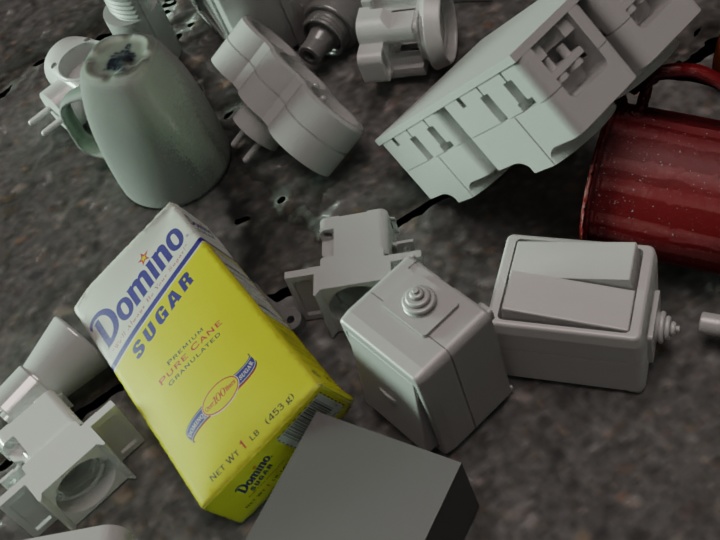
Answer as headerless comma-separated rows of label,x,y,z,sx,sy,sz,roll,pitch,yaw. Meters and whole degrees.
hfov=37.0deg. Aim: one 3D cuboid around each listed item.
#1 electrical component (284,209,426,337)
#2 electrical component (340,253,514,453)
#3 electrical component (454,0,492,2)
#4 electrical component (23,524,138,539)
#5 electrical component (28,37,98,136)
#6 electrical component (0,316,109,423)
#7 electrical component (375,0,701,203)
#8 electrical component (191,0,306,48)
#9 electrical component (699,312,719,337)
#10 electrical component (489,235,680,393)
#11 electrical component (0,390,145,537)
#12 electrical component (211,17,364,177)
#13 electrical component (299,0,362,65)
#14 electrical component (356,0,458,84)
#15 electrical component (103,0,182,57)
electrical component,0.000,0.000,0.639,0.081,0.042,0.063,-9,48,9
electrical component,0.032,0.044,0.560,0.061,0.096,0.062,-42,53,-15
electrical component,0.065,-0.277,0.816,0.089,0.061,0.150,3,55,19
electrical component,-0.156,0.175,0.528,0.113,0.078,0.057,-12,49,8
electrical component,-0.209,-0.129,0.796,0.079,0.044,0.077,-43,54,-17
electrical component,-0.188,0.066,0.645,0.044,0.044,0.065,31,72,33
electrical component,0.095,-0.104,0.611,0.105,0.186,0.060,-45,99,-18
electrical component,-0.098,-0.220,0.791,0.056,0.108,0.108,-35,52,-7
electrical component,0.208,0.032,0.557,0.061,0.035,0.035,10,57,26
electrical component,0.121,0.021,0.574,0.096,0.061,0.061,6,56,20
electrical component,-0.169,0.105,0.608,0.081,0.042,0.064,-42,53,-16
electrical component,-0.061,-0.107,0.732,0.073,0.052,0.138,-50,53,15
electrical component,-0.021,-0.175,0.777,0.043,0.043,0.062,19,63,28
electrical component,0.034,-0.166,0.744,0.057,0.058,0.078,-2,53,19
electrical component,-0.169,-0.190,0.807,0.043,0.081,0.043,-8,52,11
